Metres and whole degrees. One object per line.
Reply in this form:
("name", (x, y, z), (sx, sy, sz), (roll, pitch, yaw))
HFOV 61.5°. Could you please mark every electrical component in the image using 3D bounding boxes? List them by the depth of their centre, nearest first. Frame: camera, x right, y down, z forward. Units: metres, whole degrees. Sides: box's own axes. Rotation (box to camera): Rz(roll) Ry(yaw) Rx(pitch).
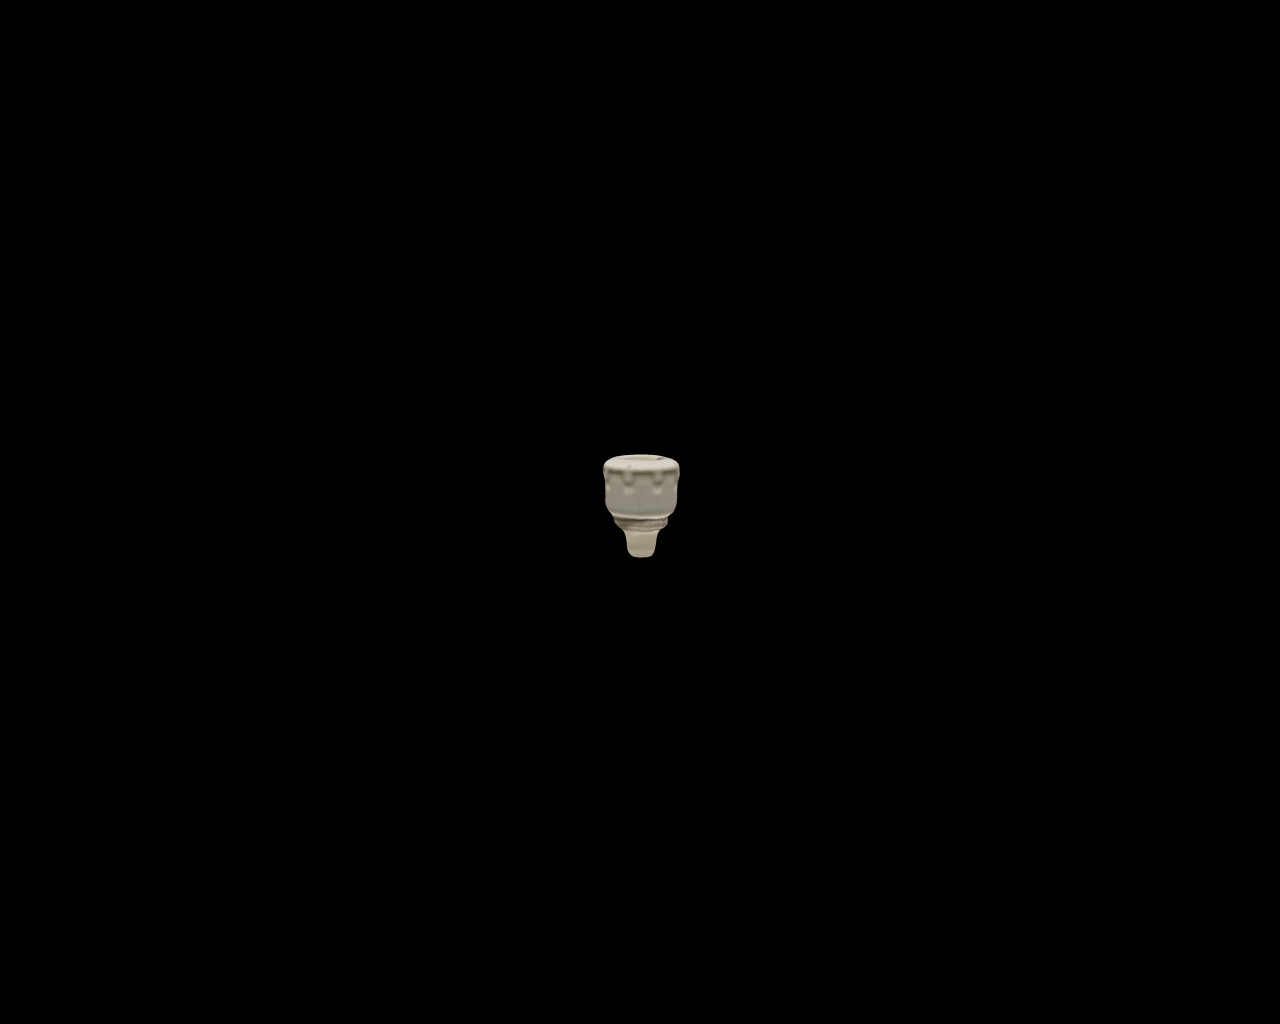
("electrical component", (0.001, -0.003, 0.650), (0.048, 0.062, 0.048), (0, 9, 0))
